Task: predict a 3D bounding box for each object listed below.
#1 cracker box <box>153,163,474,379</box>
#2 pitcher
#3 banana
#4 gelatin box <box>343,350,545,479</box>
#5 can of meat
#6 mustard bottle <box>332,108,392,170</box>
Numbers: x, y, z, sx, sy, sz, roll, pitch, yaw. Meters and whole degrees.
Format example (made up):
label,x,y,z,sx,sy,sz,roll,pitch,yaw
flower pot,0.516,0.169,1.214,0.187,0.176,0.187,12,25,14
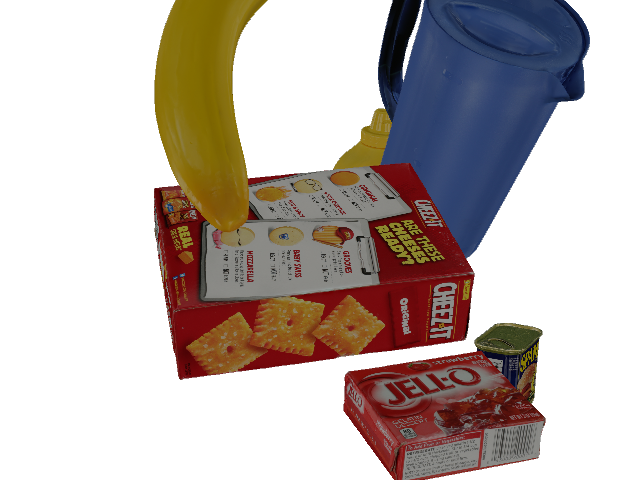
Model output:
label,x,y,z,sx,sy,sz,roll,pitch,yaw
cracker box,-0.013,0.018,0.809,0.213,0.072,0.164,-6,35,-11
pitcher,0.114,-0.102,0.907,0.145,0.149,0.243,11,-46,-7
banana,-0.046,-0.092,0.526,0.069,0.197,0.037,12,-35,6
gelatin box,0.066,0.095,0.587,0.089,0.030,0.073,-5,26,-20
can of meat,0.209,0.147,1.195,0.058,0.084,0.101,8,13,26
mustard bottle,0.054,-0.039,1.081,0.096,0.192,0.058,-2,22,-18
